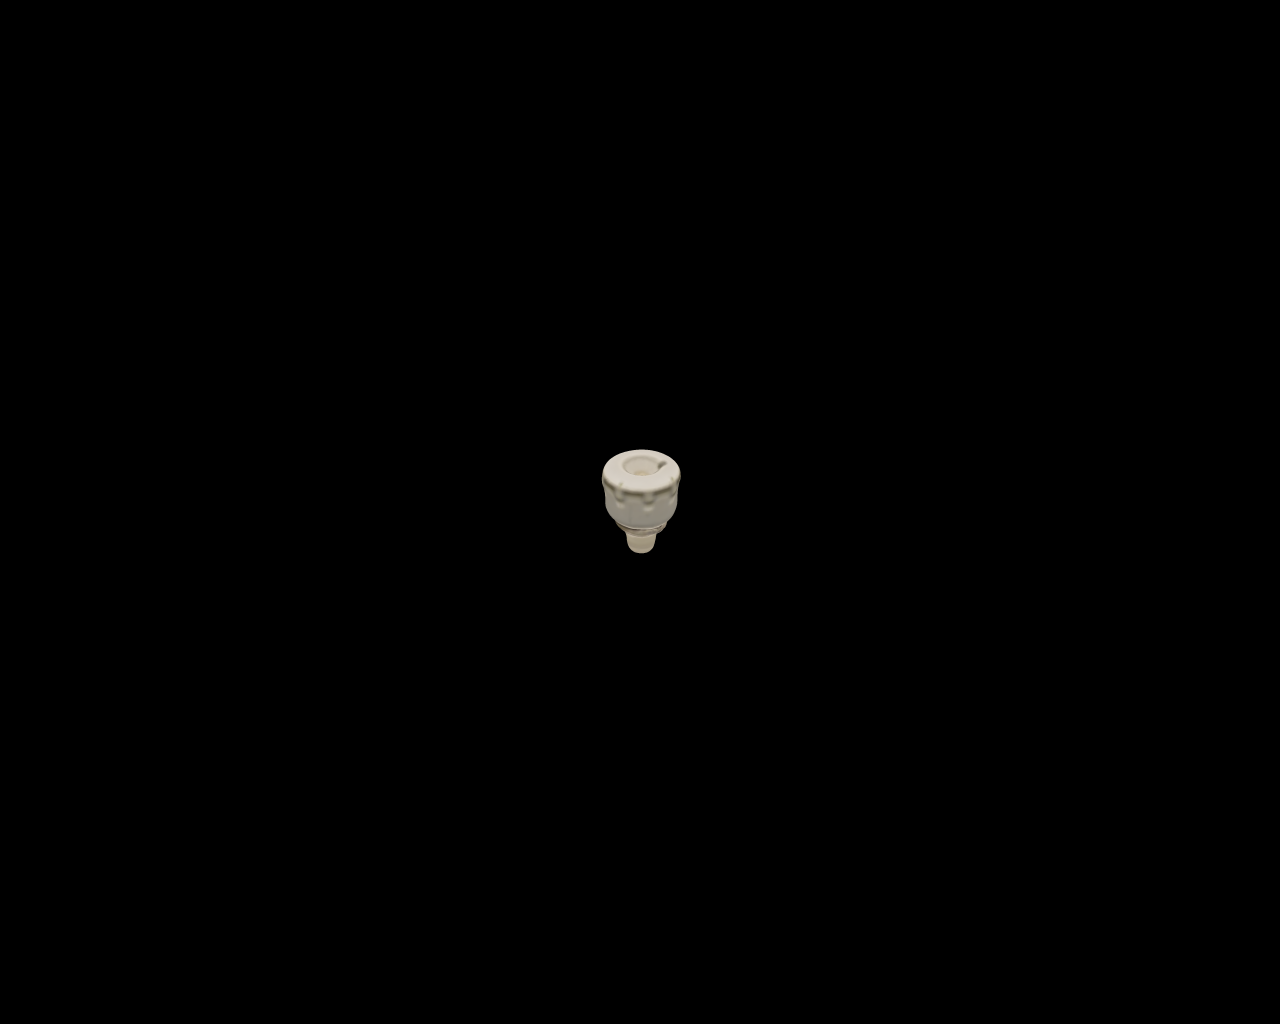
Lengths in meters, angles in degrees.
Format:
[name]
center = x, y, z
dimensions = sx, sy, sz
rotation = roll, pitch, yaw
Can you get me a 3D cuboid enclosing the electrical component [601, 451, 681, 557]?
[electrical component]
center = 0.001, -0.003, 0.650
dimensions = 0.048, 0.062, 0.048
rotation = 0, 33, 0
